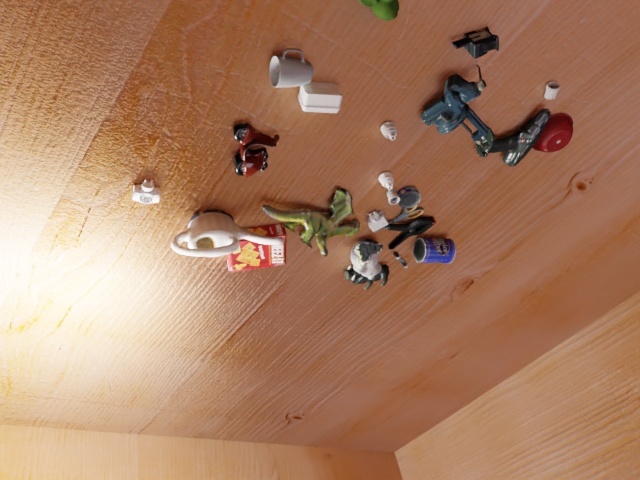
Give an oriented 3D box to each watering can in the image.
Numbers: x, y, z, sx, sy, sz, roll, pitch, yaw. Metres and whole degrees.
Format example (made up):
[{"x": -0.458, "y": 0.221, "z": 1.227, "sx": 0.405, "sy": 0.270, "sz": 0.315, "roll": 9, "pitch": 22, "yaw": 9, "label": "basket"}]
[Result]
[{"x": -0.303, "y": -0.017, "z": 1.669, "sx": 0.348, "sy": 0.229, "sz": 0.102, "roll": -5, "pitch": 120, "yaw": -13, "label": "watering can"}]

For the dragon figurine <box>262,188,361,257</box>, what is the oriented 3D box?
[{"x": 0.005, "y": -0.091, "z": 1.807, "sx": 0.242, "sy": 0.124, "sz": 0.404, "roll": -47, "pitch": 135, "yaw": 6, "label": "dragon figurine"}]

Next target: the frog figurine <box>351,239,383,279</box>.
[{"x": 0.187, "y": 0.074, "z": 2.009, "sx": 0.139, "sy": 0.123, "sz": 0.156, "roll": -58, "pitch": 157, "yaw": -20, "label": "frog figurine"}]
